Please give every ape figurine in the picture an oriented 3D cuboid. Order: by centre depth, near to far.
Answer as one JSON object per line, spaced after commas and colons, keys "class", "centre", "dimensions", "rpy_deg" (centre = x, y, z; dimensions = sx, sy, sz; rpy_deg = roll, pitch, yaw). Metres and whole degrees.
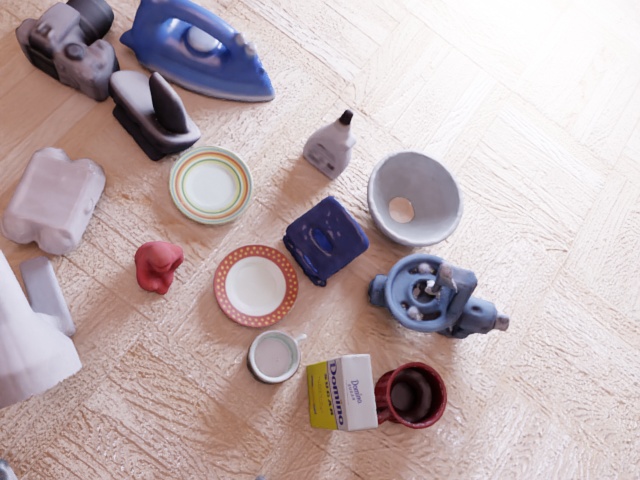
{"class": "ape figurine", "centre": [-0.229, 0.030, 0.815], "dimensions": [0.078, 0.092, 0.076], "rpy_deg": [-31, 83, -20]}

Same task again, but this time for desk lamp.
{"class": "desk lamp", "centre": [-0.371, 0.103, 0.692], "dimensions": [0.118, 0.213, 0.203], "rpy_deg": [-22, 80, -19]}

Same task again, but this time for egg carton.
{"class": "egg carton", "centre": [-0.376, -0.056, 0.815], "dimensions": [0.107, 0.069, 0.150], "rpy_deg": [17, 70, -9]}

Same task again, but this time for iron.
{"class": "iron", "centre": [-0.178, -0.314, 0.903], "dimensions": [0.258, 0.141, 0.119], "rpy_deg": [23, 70, -7]}

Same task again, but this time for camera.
{"class": "camera", "centre": [-0.365, -0.313, 0.877], "dimensions": [0.143, 0.100, 0.137], "rpy_deg": [31, 69, -4]}

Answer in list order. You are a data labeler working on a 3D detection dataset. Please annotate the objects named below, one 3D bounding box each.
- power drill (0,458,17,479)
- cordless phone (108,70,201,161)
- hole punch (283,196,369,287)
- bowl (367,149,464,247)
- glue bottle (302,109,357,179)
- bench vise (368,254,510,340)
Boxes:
{"class": "power drill", "centre": [-0.394, 0.301, 0.630], "dimensions": [0.076, 0.208, 0.229], "rpy_deg": [-33, 84, -20]}
{"class": "cordless phone", "centre": [-0.243, -0.210, 0.833], "dimensions": [0.147, 0.185, 0.094], "rpy_deg": [45, 69, 2]}
{"class": "hole punch", "centre": [0.008, 0.003, 0.884], "dimensions": [0.101, 0.091, 0.108], "rpy_deg": [-36, 85, -21]}
{"class": "bowl", "centre": [0.147, -0.060, 0.947], "dimensions": [0.168, 0.074, 0.167], "rpy_deg": [4, 73, -13]}
{"class": "glue bottle", "centre": [0.024, -0.156, 0.891], "dimensions": [0.078, 0.173, 0.037], "rpy_deg": [41, 69, 0]}
{"class": "bench vise", "centre": [0.195, 0.075, 0.841], "dimensions": [0.208, 0.219, 0.121], "rpy_deg": [3, 73, -13]}
